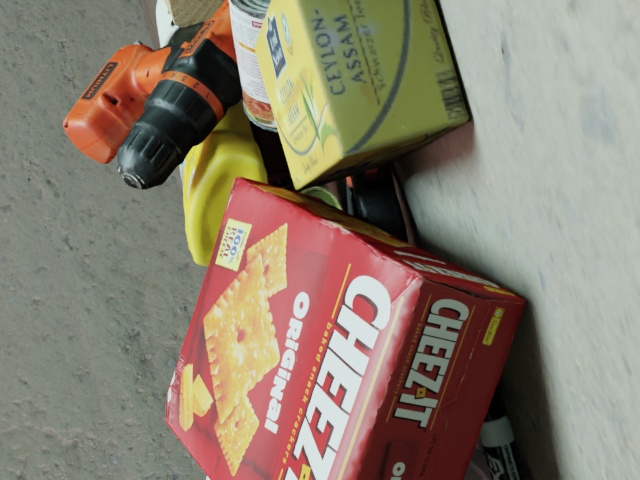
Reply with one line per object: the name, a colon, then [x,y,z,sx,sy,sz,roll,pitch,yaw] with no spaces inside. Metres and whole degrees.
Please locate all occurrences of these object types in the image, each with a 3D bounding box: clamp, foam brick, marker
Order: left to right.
foam brick: [-0.031,-0.094,0.878,0.053,0.051,0.078,170,84,-81]
clamp: [0.045,0.032,0.680,0.120,0.039,0.171,-130,26,-63]
marker: [0.100,0.125,0.568,0.020,0.020,0.121,-178,72,-81]

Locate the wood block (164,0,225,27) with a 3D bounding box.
wood block: [-0.111,-0.276,0.929,0.206,0.090,0.090,-117,14,-50]

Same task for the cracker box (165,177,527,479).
cracker box: [-0.003,0.069,0.574,0.214,0.072,0.164,30,105,60]

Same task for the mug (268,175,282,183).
mug: [-0.036,-0.024,0.964,0.117,0.093,0.081,34,-153,-39]

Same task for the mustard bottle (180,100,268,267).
mustard bottle: [-0.082,-0.062,0.846,0.192,0.058,0.096,-111,30,-60]

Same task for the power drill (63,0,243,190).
power drill: [-0.126,-0.106,0.823,0.057,0.184,0.188,47,152,-26]

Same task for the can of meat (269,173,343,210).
can of meat: [-0.005,0.001,0.832,0.102,0.057,0.084,62,177,-18]

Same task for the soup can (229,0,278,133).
soup can: [-0.024,-0.132,0.718,0.102,0.068,0.068,85,166,-50]

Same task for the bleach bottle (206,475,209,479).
bleach bottle: [-0.040,0.163,0.900,0.251,0.068,0.103,-64,20,11]
